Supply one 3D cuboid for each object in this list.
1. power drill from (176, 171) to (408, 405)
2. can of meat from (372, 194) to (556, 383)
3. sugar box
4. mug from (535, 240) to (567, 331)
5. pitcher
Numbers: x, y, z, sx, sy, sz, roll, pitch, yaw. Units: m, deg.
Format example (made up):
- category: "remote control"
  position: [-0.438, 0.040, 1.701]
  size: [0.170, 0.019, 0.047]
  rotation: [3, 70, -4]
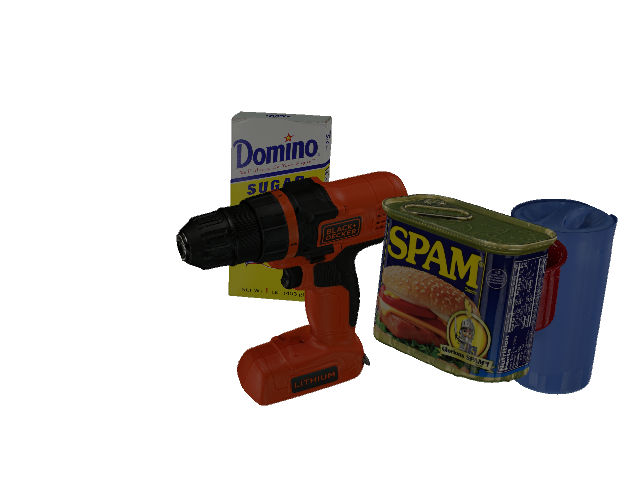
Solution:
- category: "power drill"
  position: [-0.023, 0.040, 0.829]
  size: [0.184, 0.188, 0.057]
  rotation: [-13, 41, -23]
- category: "can of meat"
  position: [0.079, 0.026, 0.616]
  size: [0.057, 0.084, 0.102]
  rotation: [-10, 23, -42]
- category: "sugar box"
  position: [-0.039, -0.032, 1.024]
  size: [0.093, 0.176, 0.048]
  rotation: [3, 16, 8]
- category: "mug"
  position: [0.209, 0.039, 1.141]
  size: [0.093, 0.081, 0.117]
  rotation: [-5, 30, -8]
- category: "pitcher"
  position: [0.301, 0.076, 1.398]
  size: [0.149, 0.243, 0.144]
  rotation: [5, 21, 14]
